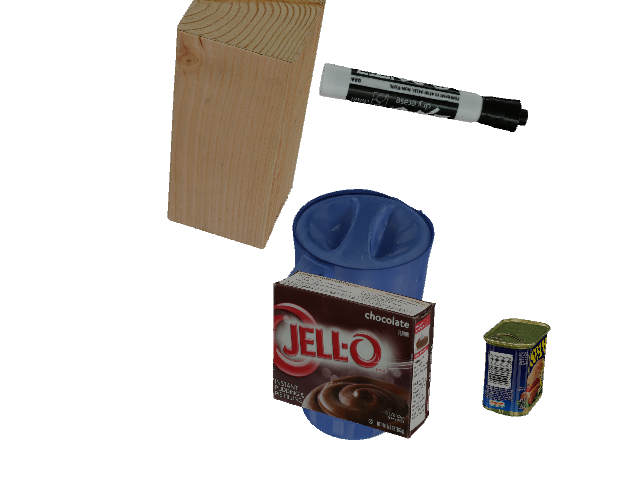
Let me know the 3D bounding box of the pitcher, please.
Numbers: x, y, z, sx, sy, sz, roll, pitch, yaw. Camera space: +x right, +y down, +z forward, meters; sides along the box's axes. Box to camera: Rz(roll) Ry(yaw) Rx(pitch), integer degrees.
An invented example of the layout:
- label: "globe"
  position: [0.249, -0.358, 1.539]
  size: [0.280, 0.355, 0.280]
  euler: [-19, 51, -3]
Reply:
- label: "pitcher"
  position: [0.029, 0.085, 1.059]
  size: [0.149, 0.243, 0.145]
  euler: [-1, 35, -5]

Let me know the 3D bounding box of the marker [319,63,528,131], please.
- label: "marker"
  position: [0.060, -0.081, 0.613]
  size: [0.121, 0.020, 0.020]
  euler: [10, -1, -5]

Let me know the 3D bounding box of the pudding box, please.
- label: "pudding box"
  position: [0.021, 0.077, 0.740]
  size: [0.114, 0.090, 0.039]
  euler: [11, 22, 27]

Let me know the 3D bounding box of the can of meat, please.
- label: "can of meat"
  position: [0.218, 0.141, 1.193]
  size: [0.058, 0.084, 0.102]
  euler: [7, 12, 25]

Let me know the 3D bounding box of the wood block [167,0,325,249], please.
- label: "wood block"
  position: [-0.063, -0.102, 0.860]
  size: [0.091, 0.090, 0.206]
  euler: [18, -41, 5]
